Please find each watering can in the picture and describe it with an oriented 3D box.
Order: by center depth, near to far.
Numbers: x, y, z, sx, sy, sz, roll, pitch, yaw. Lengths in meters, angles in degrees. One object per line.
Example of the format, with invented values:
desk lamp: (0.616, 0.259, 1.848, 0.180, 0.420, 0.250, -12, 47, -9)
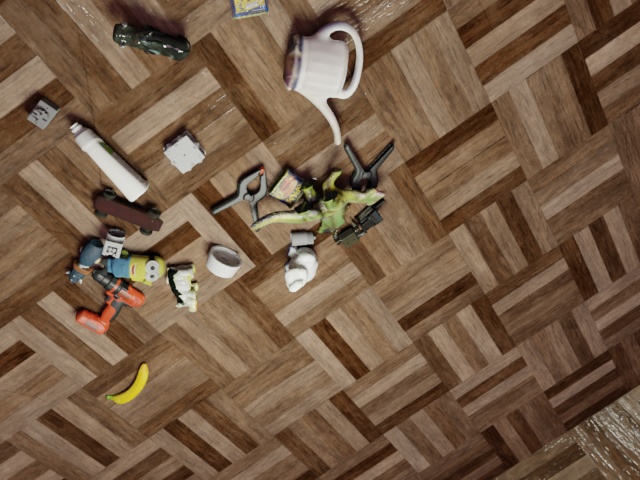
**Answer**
watering can: (0.003, -0.446, 1.463, 0.224, 0.106, 0.342, 5, 113, -15)

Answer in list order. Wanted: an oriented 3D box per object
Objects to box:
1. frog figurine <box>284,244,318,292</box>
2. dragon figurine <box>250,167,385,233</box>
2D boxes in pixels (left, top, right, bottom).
frog figurine: (-0.058, 0.101, 1.669, 0.122, 0.162, 0.136, 22, 108, -24)
dragon figurine: (0.005, -0.081, 1.608, 0.409, 0.125, 0.238, -25, 144, 6)
